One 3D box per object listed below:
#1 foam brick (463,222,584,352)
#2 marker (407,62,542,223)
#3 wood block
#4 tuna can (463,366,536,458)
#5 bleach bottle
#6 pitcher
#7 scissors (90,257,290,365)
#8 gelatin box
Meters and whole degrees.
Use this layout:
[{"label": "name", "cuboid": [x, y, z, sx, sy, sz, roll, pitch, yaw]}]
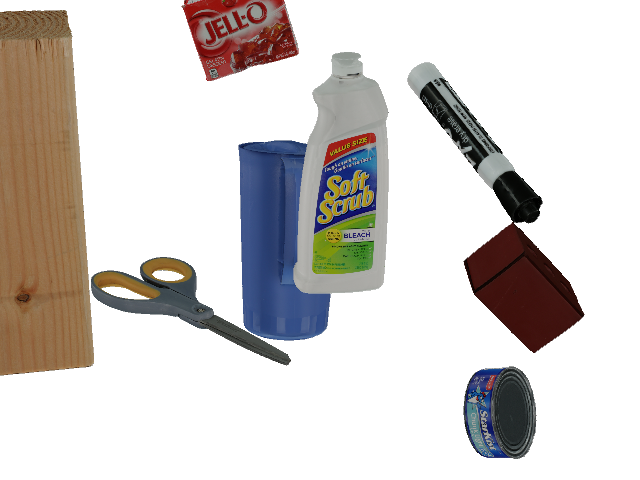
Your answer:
[{"label": "foam brick", "cuboid": [0.157, 0.037, 0.826, 0.051, 0.078, 0.053, -39, 23, 17]}, {"label": "marker", "cuboid": [0.085, -0.054, 0.589, 0.020, 0.121, 0.020, -20, -36, -16]}, {"label": "wood block", "cuboid": [-0.192, -0.029, 0.653, 0.090, 0.206, 0.090, -4, 23, -14]}, {"label": "tuna can", "cuboid": [0.170, 0.163, 1.009, 0.034, 0.086, 0.085, -8, -5, 37]}, {"label": "bleach bottle", "cuboid": [0.020, -0.070, 1.112, 0.102, 0.251, 0.068, -2, 25, -2]}, {"label": "pitcher", "cuboid": [-0.039, -0.001, 1.330, 0.145, 0.243, 0.148, 11, 14, 39]}, {"label": "scissors", "cuboid": [-0.093, 0.052, 0.869, 0.202, 0.016, 0.096, 14, 28, 22]}, {"label": "gelatin box", "cuboid": [-0.072, -0.192, 0.964, 0.089, 0.073, 0.030, -15, 24, 5]}]
